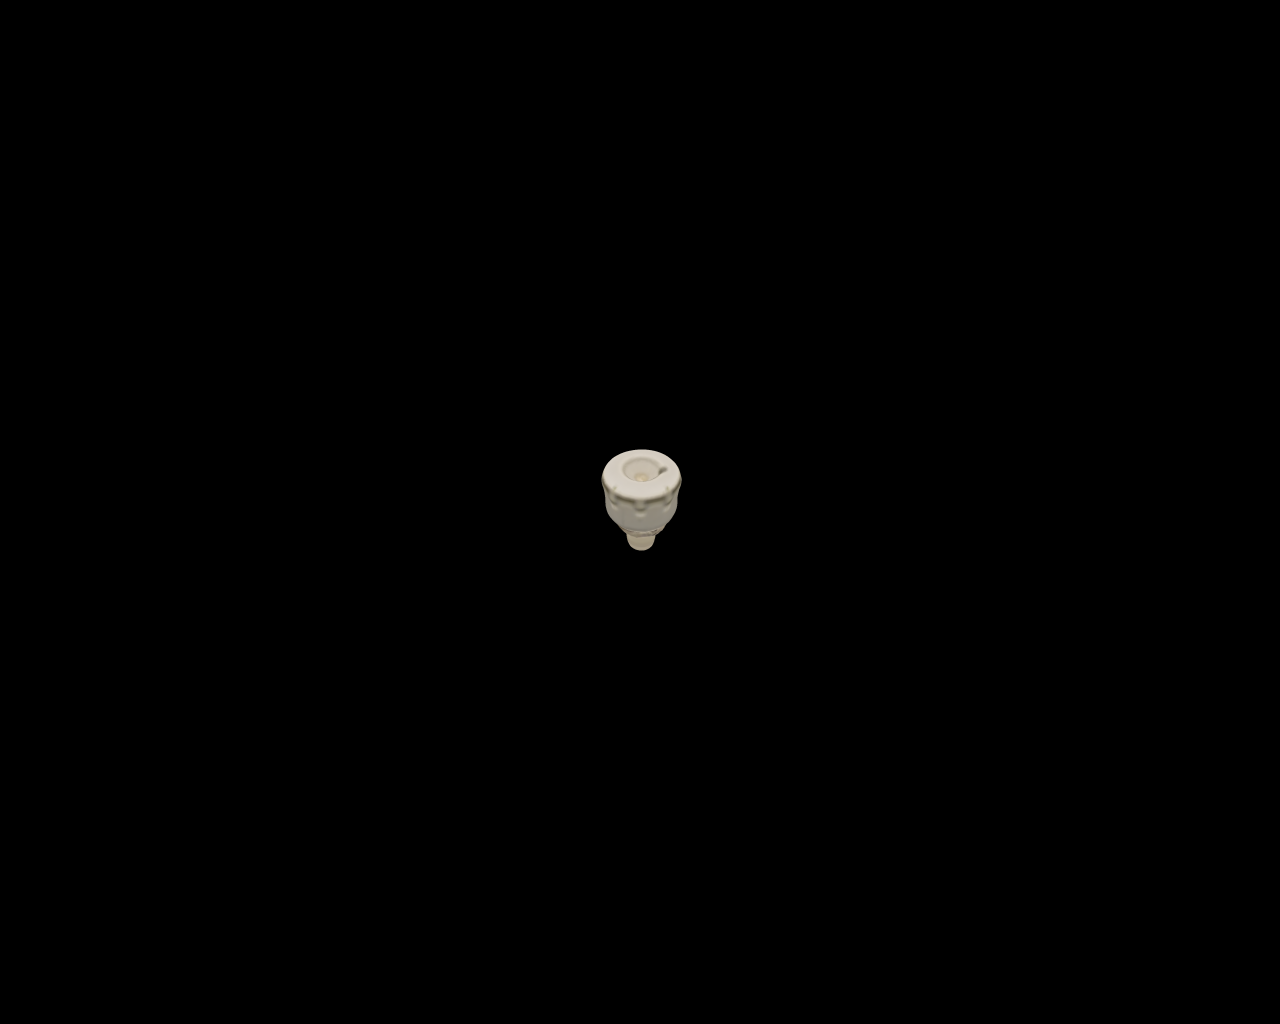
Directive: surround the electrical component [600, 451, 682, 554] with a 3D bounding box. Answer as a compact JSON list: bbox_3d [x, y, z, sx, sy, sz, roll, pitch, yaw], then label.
[{"bbox_3d":[0.001,-0.003,0.650,0.048,0.062,0.048,0,40,0],"label":"electrical component"}]
